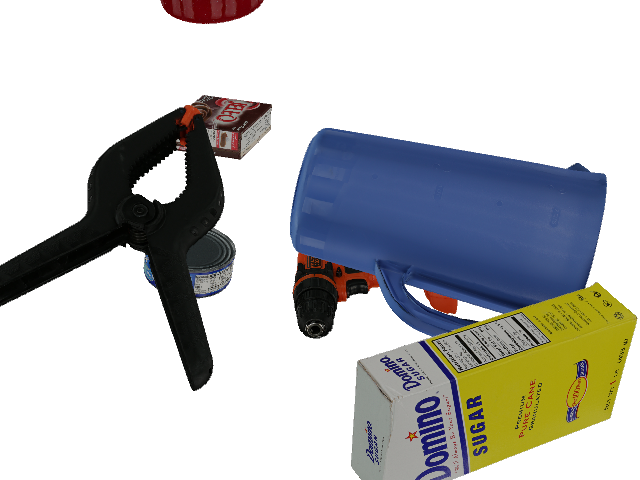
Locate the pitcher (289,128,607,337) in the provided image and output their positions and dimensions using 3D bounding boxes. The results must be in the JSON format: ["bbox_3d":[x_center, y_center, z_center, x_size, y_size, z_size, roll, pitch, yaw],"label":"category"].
[{"bbox_3d":[0.100,-0.007,0.869,0.243,0.145,0.149,13,16,7],"label":"pitcher"}]

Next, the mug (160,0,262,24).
[{"bbox_3d":[-0.096,-0.215,0.798,0.117,0.081,0.093,0,38,5],"label":"mug"}]

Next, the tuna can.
[{"bbox_3d":[-0.125,0.019,1.016,0.086,0.034,0.086,8,30,-5],"label":"tuna can"}]

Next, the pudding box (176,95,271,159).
[{"bbox_3d":[-0.116,-0.135,1.260,0.090,0.039,0.113,8,28,13],"label":"pudding box"}]

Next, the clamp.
[{"bbox_3d":[-0.114,-0.003,0.721,0.164,0.209,0.036,24,-33,6],"label":"clamp"}]

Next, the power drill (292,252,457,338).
[{"bbox_3d":[0.061,0.052,1.234,0.187,0.057,0.184,-1,28,0],"label":"power drill"}]

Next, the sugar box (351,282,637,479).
[{"bbox_3d":[0.106,0.094,0.658,0.176,0.093,0.048,-18,40,-23],"label":"sugar box"}]
